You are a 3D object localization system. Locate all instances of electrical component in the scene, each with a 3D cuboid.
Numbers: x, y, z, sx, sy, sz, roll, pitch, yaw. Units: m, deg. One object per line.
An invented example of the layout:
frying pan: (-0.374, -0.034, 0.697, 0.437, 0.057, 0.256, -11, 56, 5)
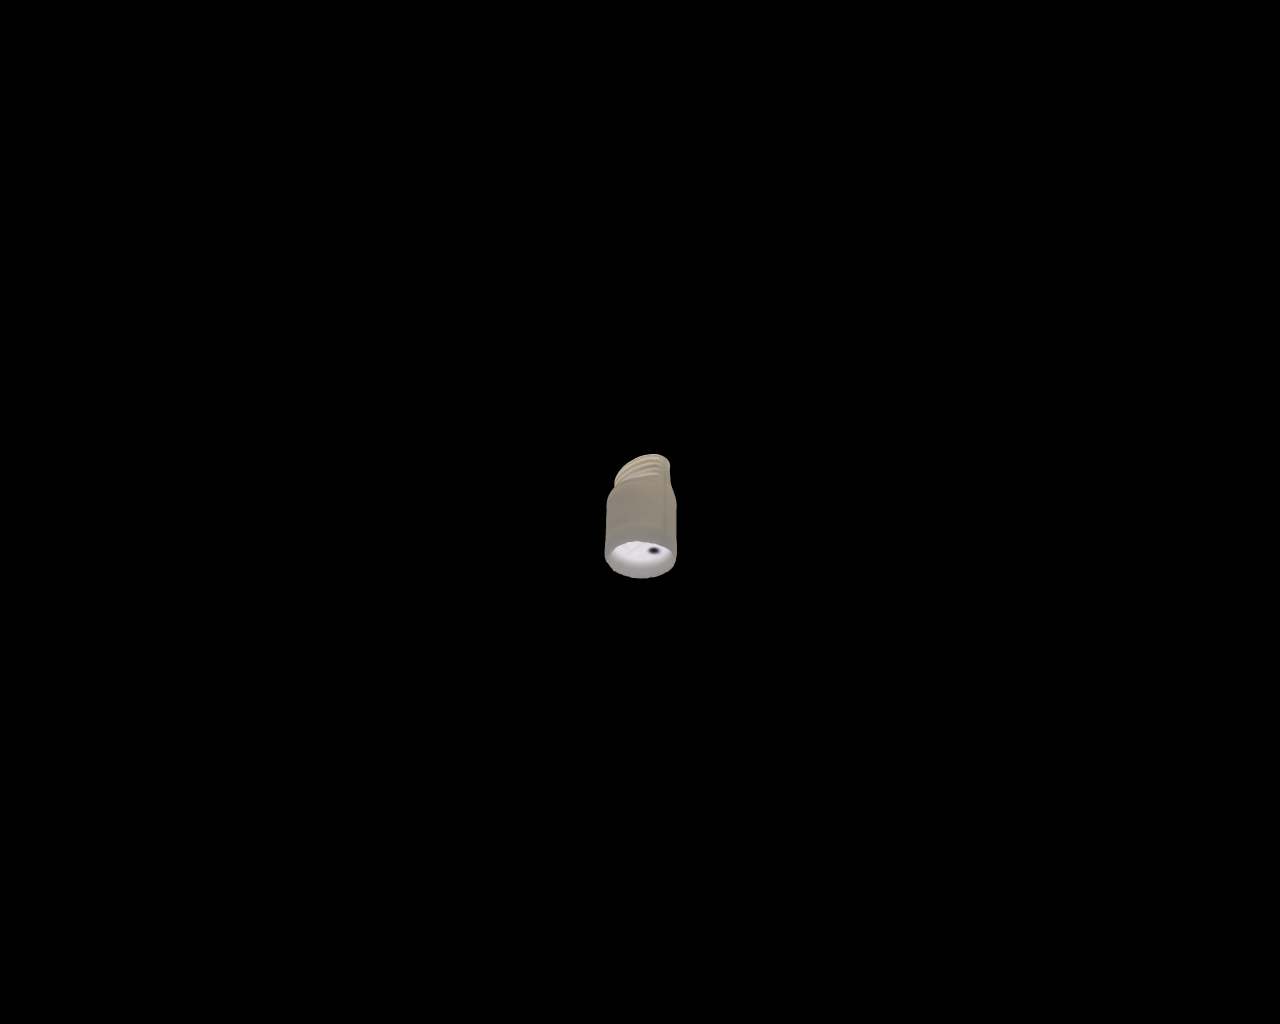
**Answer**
electrical component: (0.001, -0.003, 0.650, 0.043, 0.081, 0.043, 0, -37, 0)
